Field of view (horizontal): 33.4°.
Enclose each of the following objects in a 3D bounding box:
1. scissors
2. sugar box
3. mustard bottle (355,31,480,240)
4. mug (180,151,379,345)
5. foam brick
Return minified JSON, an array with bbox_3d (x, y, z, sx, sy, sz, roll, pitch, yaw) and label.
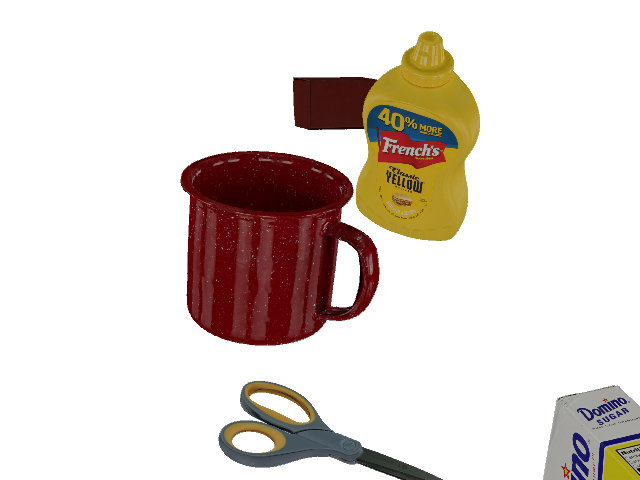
[{"bbox_3d":[0.004,0.172,0.837,0.202,0.016,0.096,28,42,30],"label":"scissors"},{"bbox_3d":[0.168,0.156,0.503,0.048,0.093,0.176,-9,28,-21],"label":"sugar box"},{"bbox_3d":[0.082,-0.088,0.881,0.096,0.192,0.058,21,48,18],"label":"mustard bottle"},{"bbox_3d":[-0.021,0.008,0.582,0.117,0.081,0.093,17,27,23],"label":"mug"},{"bbox_3d":[0.016,-0.142,1.102,0.078,0.051,0.053,-3,13,-19],"label":"foam brick"}]
